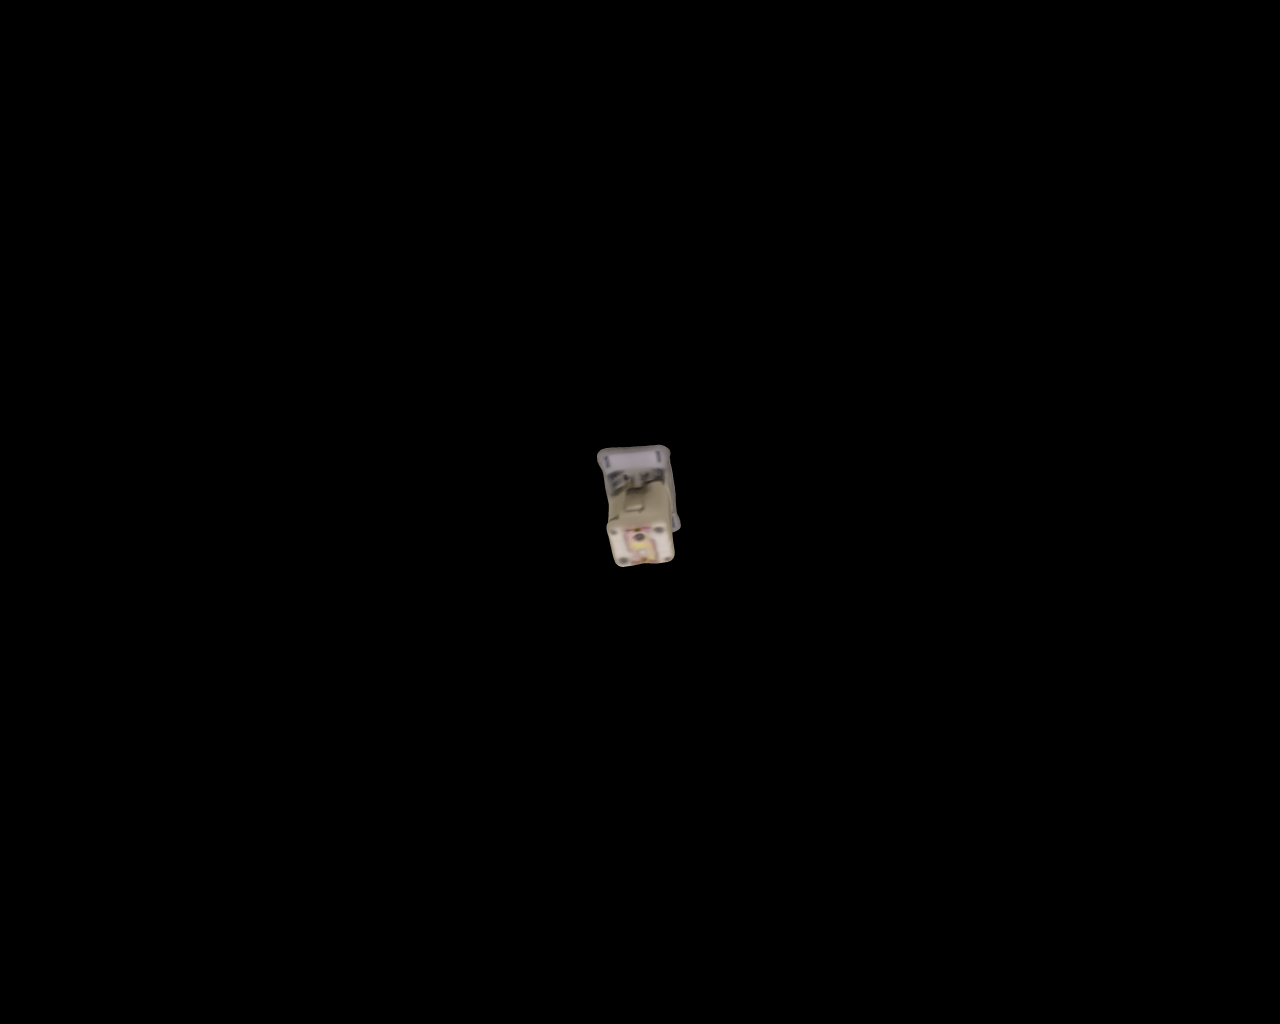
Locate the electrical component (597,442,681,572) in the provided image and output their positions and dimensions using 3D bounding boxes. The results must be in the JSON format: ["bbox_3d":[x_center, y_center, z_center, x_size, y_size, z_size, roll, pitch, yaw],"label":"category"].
[{"bbox_3d":[0.001,-0.003,0.650,0.042,0.064,0.080,-5,-40,6],"label":"electrical component"}]
